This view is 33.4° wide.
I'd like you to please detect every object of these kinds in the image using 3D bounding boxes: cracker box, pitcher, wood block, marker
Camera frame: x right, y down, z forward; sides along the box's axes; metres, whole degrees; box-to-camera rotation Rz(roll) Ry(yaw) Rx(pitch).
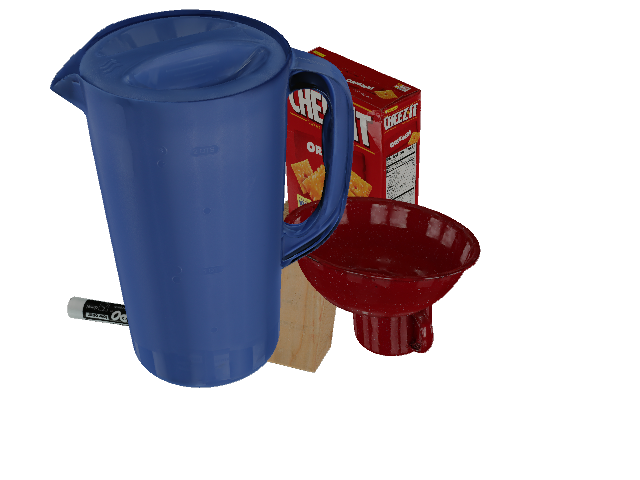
[{"bbox_3d":[0.033,-0.096,1.243,0.072,0.214,0.164,-31,44,-33],"label":"cracker box"},{"bbox_3d":[-0.073,-0.022,0.719,0.149,0.243,0.144,26,43,33],"label":"pitcher"},{"bbox_3d":[-0.026,0.061,1.454,0.090,0.206,0.090,12,21,11],"label":"wood block"},{"bbox_3d":[-0.160,0.065,0.918,0.121,0.020,0.020,7,2,16],"label":"marker"}]

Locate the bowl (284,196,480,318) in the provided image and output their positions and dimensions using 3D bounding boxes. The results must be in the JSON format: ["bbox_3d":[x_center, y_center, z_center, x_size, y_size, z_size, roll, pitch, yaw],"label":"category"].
[{"bbox_3d":[0.047,0.019,0.875,0.162,0.055,0.162,6,23,-3],"label":"bowl"}]

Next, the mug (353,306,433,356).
[{"bbox_3d":[0.079,0.070,1.084,0.093,0.081,0.117,-23,41,-22],"label":"mug"}]
